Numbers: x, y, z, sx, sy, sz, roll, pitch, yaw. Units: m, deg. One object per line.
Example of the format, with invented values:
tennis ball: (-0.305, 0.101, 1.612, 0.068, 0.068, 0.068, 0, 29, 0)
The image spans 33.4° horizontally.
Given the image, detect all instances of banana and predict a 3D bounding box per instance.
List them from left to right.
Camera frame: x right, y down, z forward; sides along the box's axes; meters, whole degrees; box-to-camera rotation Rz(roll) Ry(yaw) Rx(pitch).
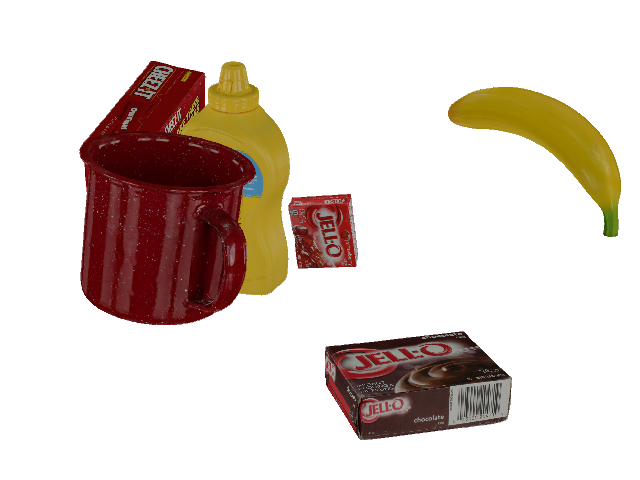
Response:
banana: (0.175, -0.083, 0.859, 0.037, 0.070, 0.198, 4, 31, -42)

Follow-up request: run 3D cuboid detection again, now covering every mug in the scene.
mug: (-0.078, -0.002, 0.572, 0.093, 0.081, 0.117, -11, 30, -43)

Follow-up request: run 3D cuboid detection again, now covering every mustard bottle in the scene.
mustard bottle: (-0.072, -0.053, 0.880, 0.096, 0.192, 0.058, 17, 31, 25)

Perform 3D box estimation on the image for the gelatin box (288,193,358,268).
gelatin box: (0.004, -0.010, 1.286, 0.073, 0.089, 0.030, -2, 29, 10)

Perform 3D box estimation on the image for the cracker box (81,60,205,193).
cracker box: (-0.183, -0.056, 1.133, 0.072, 0.214, 0.164, 15, 44, 11)

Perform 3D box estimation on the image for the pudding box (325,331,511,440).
pudding box: (0.067, 0.101, 0.764, 0.113, 0.039, 0.090, -3, 18, -14)
